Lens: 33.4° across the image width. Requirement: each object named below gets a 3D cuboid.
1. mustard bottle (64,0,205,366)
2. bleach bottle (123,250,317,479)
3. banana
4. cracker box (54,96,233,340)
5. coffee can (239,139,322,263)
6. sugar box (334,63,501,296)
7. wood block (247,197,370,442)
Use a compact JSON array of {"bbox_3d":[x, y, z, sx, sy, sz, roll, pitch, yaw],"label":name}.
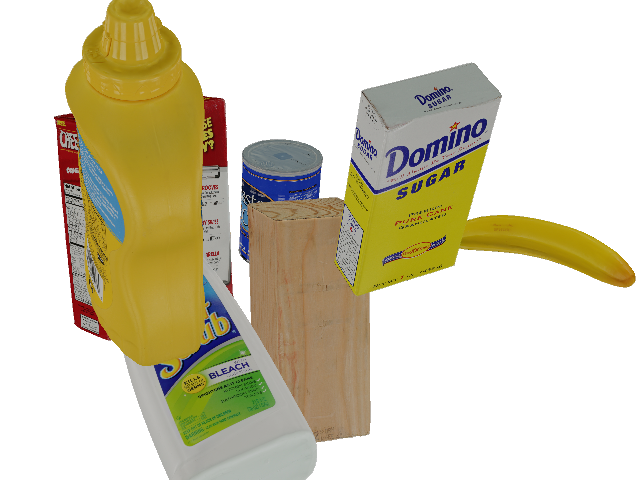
[{"bbox_3d":[-0.085,-0.031,0.499,0.058,0.096,0.192,-13,-38,-17],"label":"mustard bottle"},{"bbox_3d":[-0.100,0.074,0.751,0.102,0.068,0.251,-22,49,-17],"label":"bleach bottle"},{"bbox_3d":[0.210,0.008,1.039,0.198,0.037,0.069,9,47,23],"label":"banana"},{"bbox_3d":[-0.171,-0.028,1.059,0.072,0.214,0.163,13,22,42],"label":"cracker box"},{"bbox_3d":[-0.052,-0.047,1.378,0.103,0.140,0.103,3,28,-2],"label":"coffee can"},{"bbox_3d":[0.067,-0.040,0.778,0.093,0.048,0.176,-17,-36,-21],"label":"sugar box"},{"bbox_3d":[-0.010,0.071,0.976,0.090,0.206,0.091,-5,13,-18],"label":"wood block"}]
